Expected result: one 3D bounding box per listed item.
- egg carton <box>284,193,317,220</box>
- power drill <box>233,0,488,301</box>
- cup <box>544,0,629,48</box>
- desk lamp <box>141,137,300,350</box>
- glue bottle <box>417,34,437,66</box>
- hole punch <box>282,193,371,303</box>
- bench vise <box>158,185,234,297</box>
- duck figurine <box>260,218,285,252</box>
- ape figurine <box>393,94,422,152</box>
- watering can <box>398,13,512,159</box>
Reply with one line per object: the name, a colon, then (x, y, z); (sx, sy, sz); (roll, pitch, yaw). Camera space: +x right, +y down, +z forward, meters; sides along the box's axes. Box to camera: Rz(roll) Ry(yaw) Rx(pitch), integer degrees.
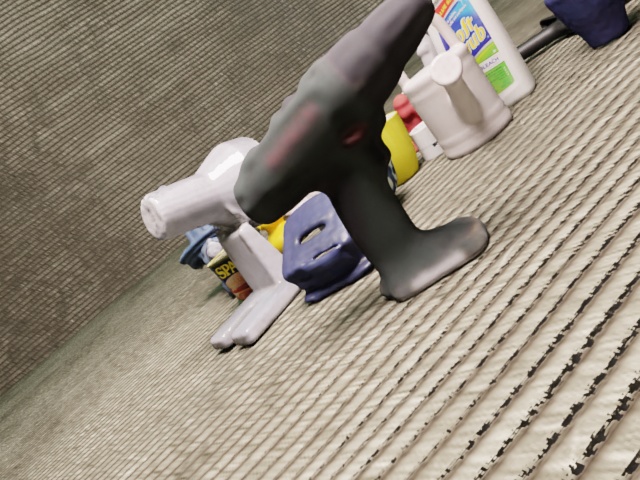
egg carton: (-0.039, -0.068, 1.088); (0.107, 0.069, 0.150); (-46, 14, -29)
power drill: (0.049, -0.061, 0.493); (0.229, 0.208, 0.075); (-35, 13, 17)
cup: (0.362, -0.308, 0.739); (0.118, 0.095, 0.091); (-40, 13, -4)
desk lamp: (-0.113, -0.005, 0.741); (0.117, 0.214, 0.203); (-24, 20, 49)
glue bottle: (0.237, -0.391, 1.207); (0.037, 0.173, 0.078); (-23, 20, 49)
hole punch: (0.006, 0.002, 0.661); (0.108, 0.091, 0.101); (-32, 14, 28)
bench vise: (-0.197, -0.015, 0.999); (0.122, 0.220, 0.207); (-45, 14, -26)
duck figurine: (-0.072, -0.028, 1.002); (0.104, 0.086, 0.078); (-25, 19, 47)
ape figurine: (0.155, -0.204, 0.968); (0.077, 0.092, 0.076); (-32, 14, 28)
watering can: (0.160, -0.212, 0.746); (0.101, 0.194, 0.172); (-41, 13, -10)
